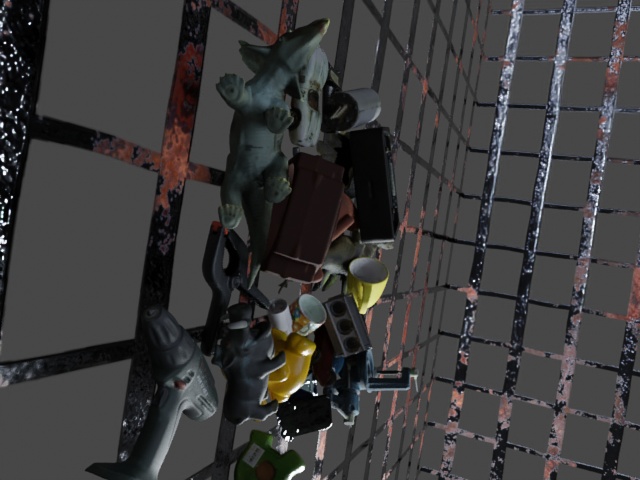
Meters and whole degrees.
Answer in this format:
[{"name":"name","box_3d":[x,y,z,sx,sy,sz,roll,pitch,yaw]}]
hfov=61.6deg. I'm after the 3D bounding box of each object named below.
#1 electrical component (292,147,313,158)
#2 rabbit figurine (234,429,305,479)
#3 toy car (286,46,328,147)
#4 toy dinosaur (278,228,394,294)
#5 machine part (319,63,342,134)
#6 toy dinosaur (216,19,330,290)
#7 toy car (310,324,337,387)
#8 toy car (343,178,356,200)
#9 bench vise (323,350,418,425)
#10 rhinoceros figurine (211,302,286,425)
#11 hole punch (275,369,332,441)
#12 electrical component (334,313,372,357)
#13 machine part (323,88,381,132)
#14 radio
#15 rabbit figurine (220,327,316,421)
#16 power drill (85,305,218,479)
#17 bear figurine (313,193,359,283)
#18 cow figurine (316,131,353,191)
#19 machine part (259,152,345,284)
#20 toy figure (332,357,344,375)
[{"name":"electrical component","box_3d":[-0.031,-0.118,1.022,0.045,0.078,0.102,-29,134,-52]},{"name":"rabbit figurine","box_3d":[-0.102,0.465,1.030,0.170,0.121,0.159,88,25,-60]},{"name":"toy car","box_3d":[-0.023,-0.276,1.009,0.073,0.056,0.201,5,94,-66]},{"name":"toy dinosaur","box_3d":[0.057,0.035,1.248,0.471,0.105,0.198,-2,104,-55]},{"name":"machine part","box_3d":[0.019,-0.294,1.127,0.084,0.039,0.138,-5,101,-74]},{"name":"toy dinosaur","box_3d":[-0.093,-0.143,0.830,0.192,0.131,0.404,-80,-177,-68]},{"name":"toy car","box_3d":[0.005,0.227,1.164,0.089,0.053,0.202,62,24,-30]},{"name":"toy car","box_3d":[0.093,-0.165,1.263,0.161,0.109,0.103,60,26,-67]},{"name":"bench vise","box_3d":[0.132,0.364,1.386,0.224,0.241,0.128,-79,159,-48]},{"name":"rhinoceros figurine","box_3d":[-0.117,0.192,0.845,0.112,0.073,0.190,-1,100,-21]},{"name":"hole punch","box_3d":[-0.042,0.350,1.155,0.092,0.116,0.142,-117,-159,-50]},{"name":"electrical component","box_3d":[0.064,0.224,1.316,0.134,0.058,0.115,4,66,-55]},{"name":"machine part","box_3d":[0.069,-0.269,1.104,0.243,0.079,0.079,-42,135,-61]},{"name":"radio","box_3d":[0.116,-0.117,1.113,0.131,0.073,0.229,-44,129,-70]},{"name":"rabbit figurine","box_3d":[-0.114,0.226,0.951,0.173,0.122,0.162,26,83,-51]},{"name":"power drill","box_3d":[-0.223,0.225,0.722,0.231,0.086,0.207,73,27,-50]},{"name":"bear figurine","box_3d":[-0.003,-0.005,1.077,0.131,0.120,0.196,64,46,-68]},{"name":"cow figurine","box_3d":[0.040,-0.175,1.139,0.068,0.098,0.167,55,49,-50]},{"name":"machine part","box_3d":[-0.034,-0.033,0.892,0.201,0.087,0.201,176,-69,-77]},{"name":"toy figure","box_3d":[0.044,0.285,1.359,0.057,0.064,0.154,53,32,-8]}]
